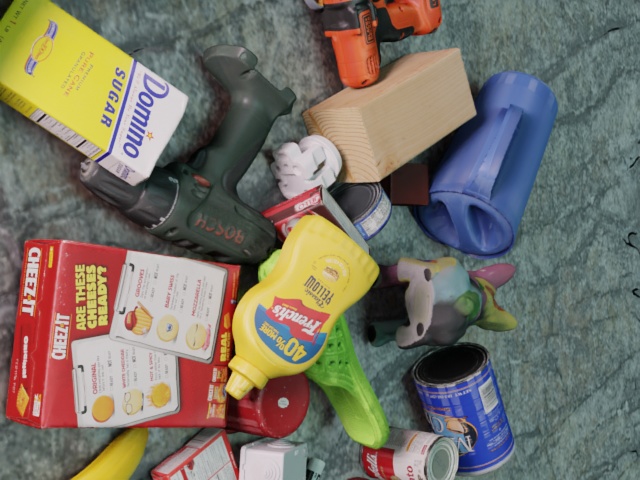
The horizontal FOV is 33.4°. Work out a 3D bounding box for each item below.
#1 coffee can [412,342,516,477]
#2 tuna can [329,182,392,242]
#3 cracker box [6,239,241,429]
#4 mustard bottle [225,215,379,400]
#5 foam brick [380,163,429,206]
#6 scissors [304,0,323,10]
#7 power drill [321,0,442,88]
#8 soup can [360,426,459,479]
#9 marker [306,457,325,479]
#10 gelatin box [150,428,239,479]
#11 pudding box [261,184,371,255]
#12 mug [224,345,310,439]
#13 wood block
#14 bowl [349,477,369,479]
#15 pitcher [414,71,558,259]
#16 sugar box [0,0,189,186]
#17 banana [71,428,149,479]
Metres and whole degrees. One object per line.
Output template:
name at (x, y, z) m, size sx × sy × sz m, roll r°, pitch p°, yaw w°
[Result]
coffee can at (0.186, 0.218, 1.377) m, size 0.102 × 0.103 × 0.140 m, roll -38°, pitch 118°, yaw -40°
tuna can at (0.039, -0.032, 1.224) m, size 0.033 × 0.086 × 0.086 m, roll 55°, pitch 54°, yaw -34°
cracker box at (-0.179, 0.092, 1.004) m, size 0.213 × 0.072 × 0.164 m, roll 10°, pitch 83°, yaw -46°
mustard bottle at (-0.030, 0.075, 1.053) m, size 0.096 × 0.058 × 0.191 m, roll 41°, pitch 76°, yaw -20°
foam brick at (0.090, -0.068, 1.303) m, size 0.078 × 0.051 × 0.053 m, roll 0°, pitch 90°, yaw -47°
scissors at (-0.005, -0.366, 1.218) m, size 0.096 × 0.016 × 0.202 m, roll -18°, pitch 104°, yaw -47°
power drill at (0.068, -0.290, 1.255) m, size 0.187 × 0.057 × 0.184 m, roll -33°, pitch 121°, yaw -45°
soup can at (0.109, 0.264, 1.295) m, size 0.068 × 0.102 × 0.068 m, roll -2°, pitch 93°, yaw -47°
marker at (-0.024, 0.307, 1.214) m, size 0.020 × 0.020 × 0.121 m, roll 42°, pitch 62°, yaw -39°
gelatin box at (-0.125, 0.246, 1.096) m, size 0.089 × 0.030 × 0.073 m, roll -35°, pitch 117°, yaw -41°
pudding box at (-0.008, 0.001, 1.169) m, size 0.113 × 0.090 × 0.039 m, roll 49°, pitch 27°, yaw -37°
mug at (-0.067, 0.152, 1.117) m, size 0.093 × 0.082 × 0.117 m, roll -25°, pitch 109°, yaw -44°
wood block at (0.087, -0.150, 1.269) m, size 0.205 × 0.090 × 0.091 m, roll -35°, pitch 116°, yaw -40°
bowl at (0.056, 0.370, 1.277) m, size 0.161 × 0.055 × 0.162 m, roll -1°, pitch 92°, yaw -48°
pitcher at (0.228, -0.110, 1.389) m, size 0.145 × 0.149 × 0.242 m, roll 48°, pitch 55°, yaw -31°
sugar box at (-0.210, -0.134, 0.942) m, size 0.176 × 0.048 × 0.093 m, roll 32°, pitch 66°, yaw -19°
banana at (-0.230, 0.227, 0.976) m, size 0.197 × 0.037 × 0.069 m, roll -13°, pitch 101°, yaw -46°
